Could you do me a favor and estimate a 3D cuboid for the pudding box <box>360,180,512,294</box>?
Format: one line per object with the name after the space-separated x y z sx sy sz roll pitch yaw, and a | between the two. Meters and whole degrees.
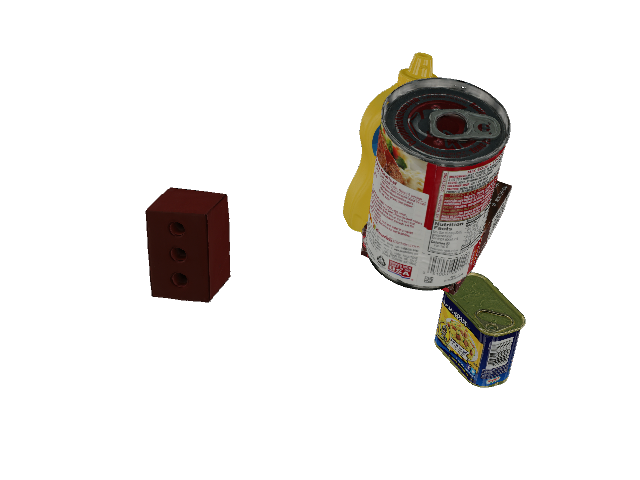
0.098 -0.017 0.905 0.090 0.039 0.113 24 51 17 | pudding box

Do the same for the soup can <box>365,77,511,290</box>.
0.062 -0.029 0.591 0.068 0.068 0.102 0 -43 -5 | soup can

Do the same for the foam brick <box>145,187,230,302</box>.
-0.107 0.003 0.869 0.053 0.078 0.051 5 23 15 | foam brick

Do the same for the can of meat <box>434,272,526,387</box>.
0.171 0.099 1.168 0.057 0.084 0.102 -13 40 -25 | can of meat

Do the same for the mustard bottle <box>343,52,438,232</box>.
0.086 -0.099 1.095 0.096 0.192 0.058 4 27 -13 | mustard bottle
